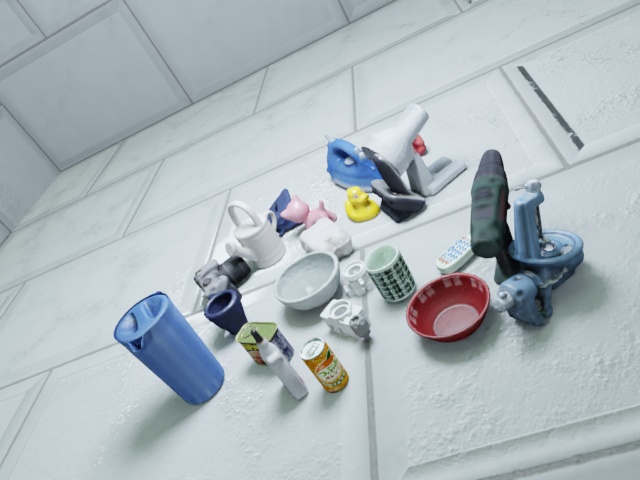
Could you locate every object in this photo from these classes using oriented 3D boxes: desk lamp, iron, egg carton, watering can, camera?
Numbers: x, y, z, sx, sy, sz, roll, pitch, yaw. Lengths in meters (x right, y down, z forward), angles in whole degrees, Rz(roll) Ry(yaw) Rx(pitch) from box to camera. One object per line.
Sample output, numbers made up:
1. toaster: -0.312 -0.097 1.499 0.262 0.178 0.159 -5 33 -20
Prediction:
1. desk lamp: 0.226 -0.213 1.417 0.203 0.214 0.117 -39 31 -12
2. iron: 0.098 -0.225 1.620 0.119 0.142 0.257 -39 31 -12
3. egg carton: 0.013 0.005 1.436 0.107 0.070 0.150 -38 31 -9
4. watering can: -0.180 -0.020 1.522 0.100 0.194 0.173 -14 35 27
5. camera: -0.251 0.097 1.509 0.137 0.101 0.142 -38 31 -11

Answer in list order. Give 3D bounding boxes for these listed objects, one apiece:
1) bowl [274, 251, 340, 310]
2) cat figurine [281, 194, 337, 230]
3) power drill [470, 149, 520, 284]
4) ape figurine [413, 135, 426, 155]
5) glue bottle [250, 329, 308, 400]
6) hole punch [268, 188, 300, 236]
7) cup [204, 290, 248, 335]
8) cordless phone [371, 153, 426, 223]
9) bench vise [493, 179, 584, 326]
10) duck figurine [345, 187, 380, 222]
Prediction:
1. bowl: -0.018 0.106 1.314 0.167 0.075 0.167 -23 32 15
2. cat figurine: -0.035 -0.075 1.546 0.127 0.118 0.067 -14 35 28
3. power drill: 0.332 -0.028 1.061 0.075 0.209 0.230 -11 36 31
4. ape figurine: 0.255 -0.275 1.601 0.077 0.092 0.076 5 46 45
5. glue bottle: -0.085 0.231 1.096 0.037 0.173 0.078 -38 31 -11
6. hole punch: -0.109 -0.081 1.648 0.101 0.091 0.108 -29 31 4
7. cup: -0.222 0.177 1.374 0.092 0.095 0.117 -42 32 -16
8. cordless phone: 0.169 -0.149 1.405 0.094 0.185 0.147 -36 31 -7
9. bench vise: 0.360 0.024 0.951 0.121 0.220 0.208 -2 42 40
10. duck figurine: 0.098 -0.102 1.497 0.104 0.086 0.078 11 51 49
